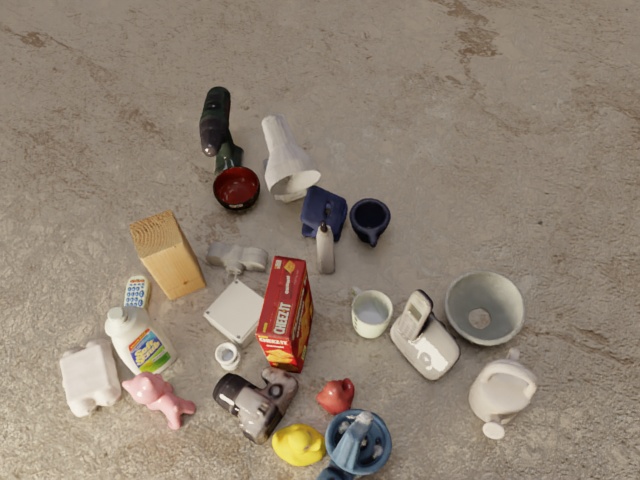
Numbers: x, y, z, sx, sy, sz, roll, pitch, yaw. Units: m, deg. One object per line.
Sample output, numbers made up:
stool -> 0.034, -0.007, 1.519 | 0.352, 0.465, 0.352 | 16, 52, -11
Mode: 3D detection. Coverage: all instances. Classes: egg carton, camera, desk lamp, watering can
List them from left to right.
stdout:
egg carton -> -0.468, 0.279, 1.171 | 0.107, 0.069, 0.150 | -22, 62, -9
camera -> -0.132, 0.303, 1.122 | 0.136, 0.101, 0.143 | 28, 66, 17
desk lamp -> -0.079, -0.175, 1.322 | 0.118, 0.214, 0.203 | -18, 61, -7
watering can -> 0.342, 0.279, 1.057 | 0.101, 0.194, 0.173 | 0, 61, 3

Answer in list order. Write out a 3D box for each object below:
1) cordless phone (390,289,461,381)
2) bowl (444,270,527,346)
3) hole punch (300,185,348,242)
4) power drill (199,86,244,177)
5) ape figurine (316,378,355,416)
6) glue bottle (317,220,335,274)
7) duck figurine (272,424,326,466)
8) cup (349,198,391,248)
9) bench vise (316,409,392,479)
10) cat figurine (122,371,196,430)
cordless phone -> 0.212, 0.182, 1.123 | 0.094, 0.185, 0.147 | -37, 65, -16
bowl -> 0.338, 0.151, 1.197 | 0.167, 0.075, 0.167 | -1, 61, 2
hole punch -> 0.011, -0.063, 1.325 | 0.101, 0.091, 0.109 | 10, 62, 9
power drill -> -0.236, -0.241, 1.370 | 0.075, 0.208, 0.229 | -5, 61, 1
ape figurine -> 0.031, 0.301, 1.120 | 0.078, 0.092, 0.076 | -7, 61, -1
glue bottle -> 0.011, 0.004, 1.240 | 0.037, 0.173, 0.078 | -4, 61, 1
duck figurine -> -0.040, 0.382, 1.082 | 0.104, 0.086, 0.077 | 7, 61, 7
cup -> 0.114, -0.023, 1.294 | 0.091, 0.095, 0.117 | -6, 61, 0
bench vise -> 0.057, 0.384, 0.999 | 0.121, 0.220, 0.207 | 15, 63, 12
cat figurine -> -0.317, 0.304, 1.121 | 0.127, 0.118, 0.067 | 30, 66, 18
